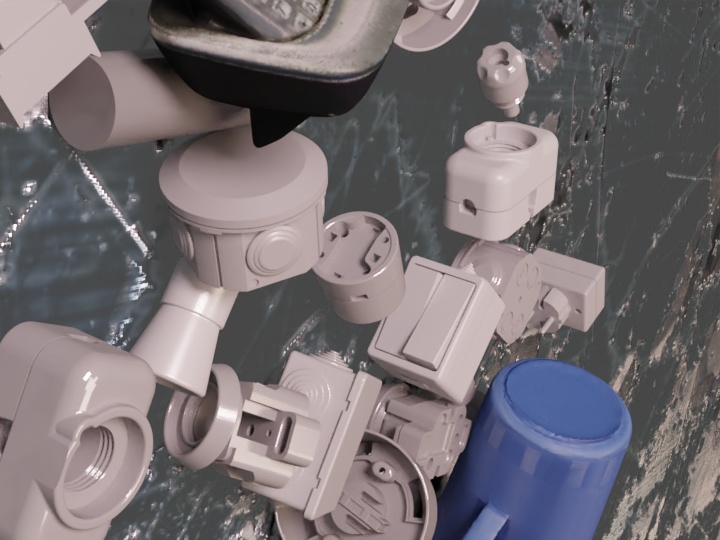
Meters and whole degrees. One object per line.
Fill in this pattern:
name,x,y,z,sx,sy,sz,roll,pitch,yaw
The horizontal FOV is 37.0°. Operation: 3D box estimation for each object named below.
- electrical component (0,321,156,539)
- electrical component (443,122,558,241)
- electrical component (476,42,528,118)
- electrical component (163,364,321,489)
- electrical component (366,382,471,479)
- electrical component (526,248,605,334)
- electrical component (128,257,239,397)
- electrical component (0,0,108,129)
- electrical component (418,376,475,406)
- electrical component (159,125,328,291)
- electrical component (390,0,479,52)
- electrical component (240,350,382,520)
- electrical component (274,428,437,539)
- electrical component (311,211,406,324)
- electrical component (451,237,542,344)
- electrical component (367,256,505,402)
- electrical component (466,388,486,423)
electrical component,-0.133,0.078,0.480,0.054,0.059,0.095,18,91,-60
electrical component,0.103,-0.070,0.786,0.095,0.054,0.059,-36,135,-44
electrical component,0.104,-0.132,0.771,0.035,0.035,0.061,-59,150,-19
electrical component,-0.068,0.083,0.580,0.057,0.078,0.058,25,73,-36
electrical component,0.037,0.115,0.780,0.078,0.057,0.058,-1,107,-58
electrical component,0.166,0.028,0.931,0.076,0.066,0.047,-46,142,-36
electrical component,-0.087,0.027,0.546,0.044,0.044,0.065,44,64,-57
electrical component,-0.136,-0.094,0.395,0.081,0.042,0.063,-53,144,-29
electrical component,0.064,0.078,0.816,0.043,0.043,0.062,-50,143,-31
electrical component,-0.055,-0.032,0.526,0.080,0.080,0.051,-43,145,-39
electrical component,0.026,-0.176,0.614,0.099,0.064,0.099,-25,130,-34
electrical component,-0.028,0.098,0.649,0.099,0.048,0.099,52,59,-79
electrical component,0.000,0.156,0.709,0.099,0.099,0.064,-66,156,-8
electrical component,0.000,0.000,0.659,0.055,0.055,0.047,-55,150,-26
electrical component,0.102,0.015,0.835,0.080,0.051,0.080,-35,135,-45
electrical component,0.056,0.034,0.760,0.096,0.062,0.061,-64,149,-11
electrical component,0.083,0.120,0.877,0.046,0.040,0.040,-57,147,-13
